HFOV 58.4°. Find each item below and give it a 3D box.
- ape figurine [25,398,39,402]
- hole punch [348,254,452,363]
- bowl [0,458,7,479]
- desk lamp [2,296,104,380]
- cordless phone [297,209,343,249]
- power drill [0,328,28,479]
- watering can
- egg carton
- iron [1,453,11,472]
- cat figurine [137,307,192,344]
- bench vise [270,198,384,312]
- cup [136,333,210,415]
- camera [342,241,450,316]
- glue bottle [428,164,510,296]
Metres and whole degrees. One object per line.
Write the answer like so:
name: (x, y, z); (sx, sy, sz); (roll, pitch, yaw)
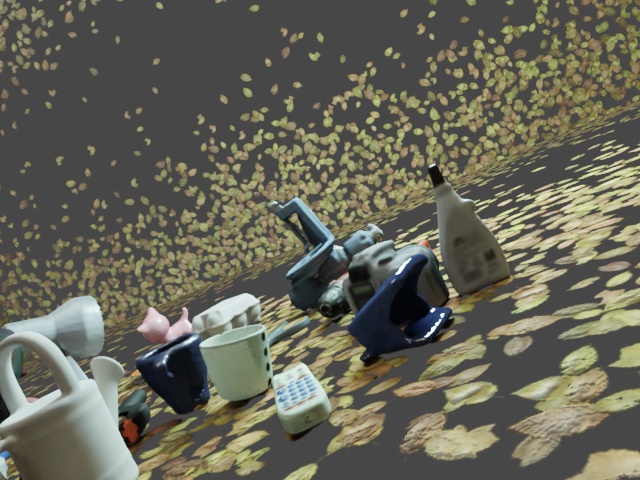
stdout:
ape figurine: (-0.452, 0.294, 0.915); (0.076, 0.092, 0.077); (-26, 5, -28)
hole punch: (0.084, 0.077, 0.662); (0.101, 0.091, 0.109); (-21, 5, 33)
bowl: (-0.406, 0.308, 0.606); (0.167, 0.075, 0.167); (-24, 4, 2)
desk lamp: (-0.500, 0.234, 1.104); (0.204, 0.213, 0.117); (-28, 6, -42)
cordless phone: (0.019, 0.007, 1.247); (0.094, 0.185, 0.148); (-23, 5, 18)
power drill: (-0.406, 0.222, 0.762); (0.076, 0.208, 0.229); (-25, 5, -18)
watering can: (-0.276, 0.185, 0.604); (0.101, 0.194, 0.173); (-24, 4, 3)
egg carton: (-0.199, 0.169, 1.218); (0.107, 0.069, 0.151); (-21, 5, 35)
iron: (-0.539, 0.319, 0.752); (0.118, 0.141, 0.258); (-23, 4, 9)
cat figurine: (-0.356, 0.204, 1.328); (0.128, 0.118, 0.067); (-26, 5, -25)
bench vise: (0.007, 0.004, 1.106); (0.208, 0.220, 0.121); (-25, 5, -15)
cup: (-0.188, 0.187, 0.766); (0.091, 0.095, 0.117); (-24, 4, -4)
camera: (0.117, 0.044, 0.811); (0.137, 0.101, 0.142); (-28, 6, -40)
glue bottle: (0.181, -0.019, 0.748); (0.078, 0.173, 0.037); (-24, 5, 1)
